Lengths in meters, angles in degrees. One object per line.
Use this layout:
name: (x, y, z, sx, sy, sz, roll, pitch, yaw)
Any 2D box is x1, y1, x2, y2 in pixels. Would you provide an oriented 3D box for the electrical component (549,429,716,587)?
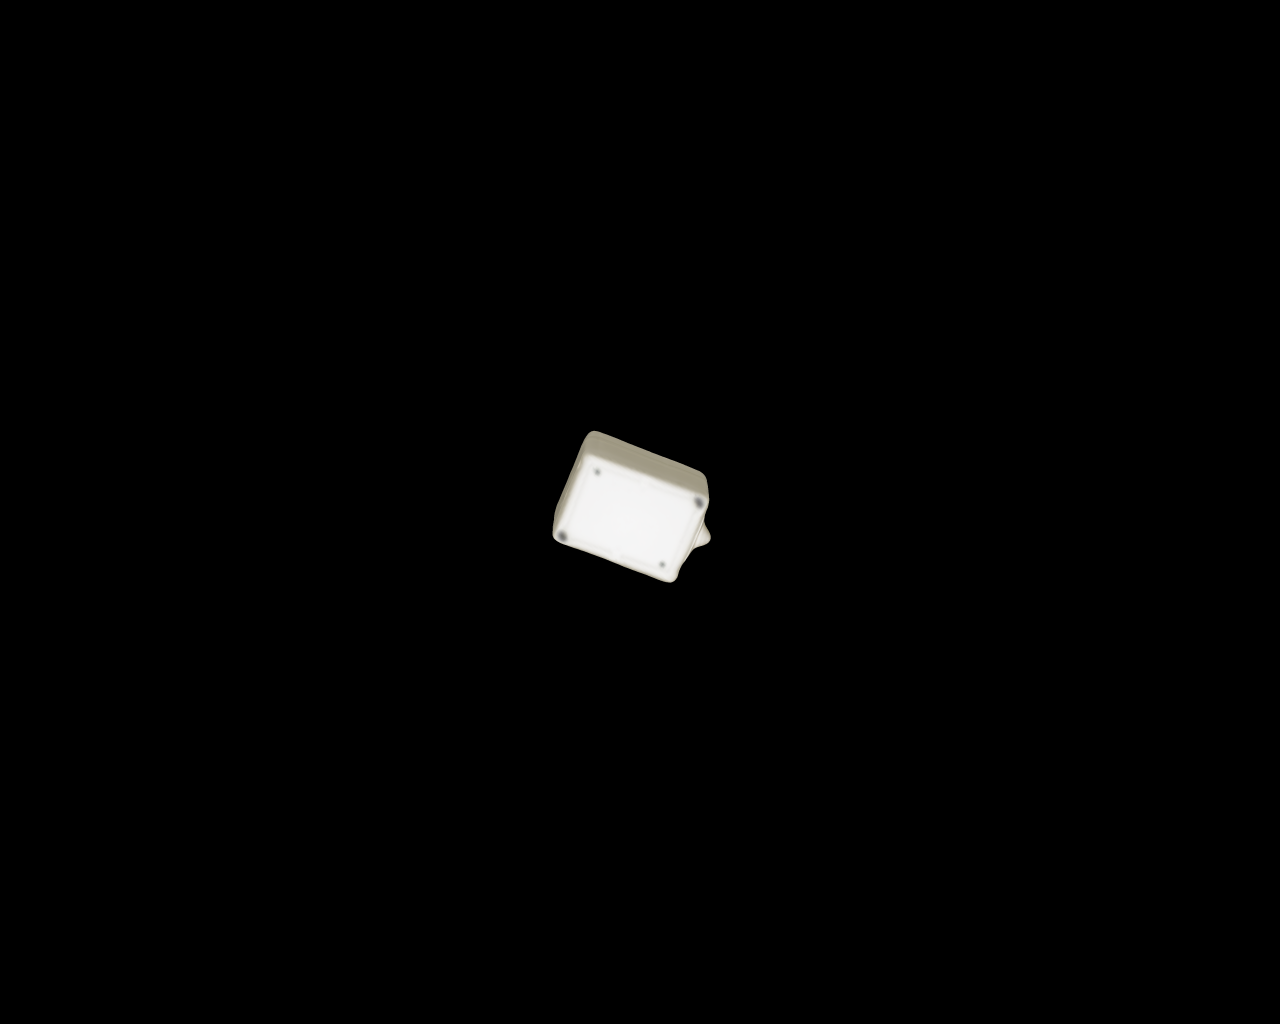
electrical component: (0.001, -0.003, 0.650, 0.096, 0.061, 0.061, 21, 18, -7)
